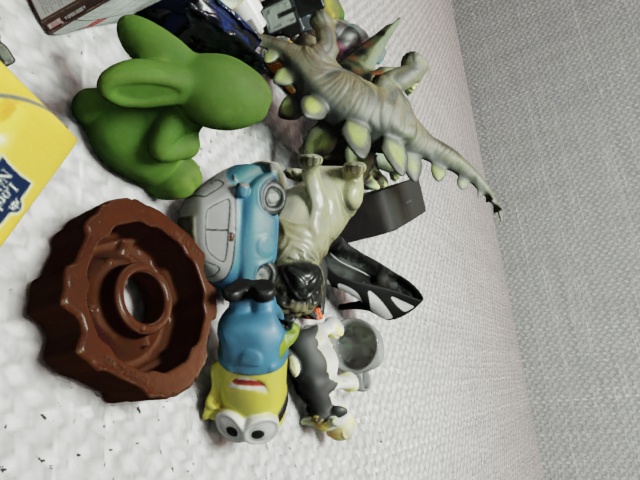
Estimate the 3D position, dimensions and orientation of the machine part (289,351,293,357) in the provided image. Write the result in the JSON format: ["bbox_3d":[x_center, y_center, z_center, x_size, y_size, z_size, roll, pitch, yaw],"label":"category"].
[{"bbox_3d":[-0.066,0.108,0.670,0.084,0.039,0.139,32,51,-47],"label":"machine part"}]

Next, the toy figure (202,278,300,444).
[{"bbox_3d":[-0.067,0.128,0.563,0.089,0.082,0.180,-21,116,-58],"label":"toy figure"}]

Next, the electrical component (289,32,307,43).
[{"bbox_3d":[-0.047,-0.370,0.909,0.021,0.063,0.094,-31,108,-24],"label":"electrical component"}]

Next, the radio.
[{"bbox_3d":[0.097,-0.053,0.957,0.229,0.131,0.073,-23,97,-63],"label":"radio"}]

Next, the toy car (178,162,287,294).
[{"bbox_3d":[-0.106,-0.011,0.597,0.103,0.109,0.161,7,86,-36],"label":"toy car"}]

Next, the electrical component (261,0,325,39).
[{"bbox_3d":[-0.043,-0.363,0.852,0.074,0.119,0.048,66,29,-14],"label":"electrical component"}]

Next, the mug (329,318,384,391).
[{"bbox_3d":[0.069,0.181,0.848,0.107,0.081,0.109,33,44,-65],"label":"mug"}]

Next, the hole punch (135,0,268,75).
[{"bbox_3d":[-0.139,-0.233,0.617,0.142,0.116,0.092,26,47,-57],"label":"hole punch"}]

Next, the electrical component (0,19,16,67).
[{"bbox_3d":[-0.275,-0.174,0.392,0.102,0.045,0.078,67,30,-17],"label":"electrical component"}]

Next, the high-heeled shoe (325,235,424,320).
[{"bbox_3d":[0.058,0.027,0.827,0.248,0.145,0.086,63,29,-27],"label":"high-heeled shoe"}]

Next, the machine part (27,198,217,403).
[{"bbox_3d":[-0.167,0.054,0.480,0.179,0.056,0.179,38,44,-50],"label":"machine part"}]

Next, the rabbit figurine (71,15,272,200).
[{"bbox_3d":[-0.134,-0.135,0.507,0.159,0.170,0.121,40,43,-50],"label":"rabbit figurine"}]

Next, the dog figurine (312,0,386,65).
[{"bbox_3d":[0.033,-0.361,1.020,0.219,0.109,0.191,29,55,-50],"label":"dog figurine"}]

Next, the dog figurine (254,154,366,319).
[{"bbox_3d":[-0.005,-0.002,0.684,0.172,0.121,0.190,0,89,-41],"label":"dog figurine"}]

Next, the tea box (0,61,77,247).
[{"bbox_3d":[-0.250,-0.040,0.351,0.098,0.068,0.170,52,34,-38],"label":"tea box"}]

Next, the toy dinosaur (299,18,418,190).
[{"bbox_3d":[0.064,-0.232,0.922,0.192,0.131,0.405,8,64,-18],"label":"toy dinosaur"}]

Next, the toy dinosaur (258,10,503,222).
[{"bbox_3d":[0.075,-0.179,0.777,0.471,0.105,0.198,24,67,-6],"label":"toy dinosaur"}]

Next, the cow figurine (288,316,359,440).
[{"bbox_3d":[0.000,0.194,0.720,0.098,0.068,0.167,-5,79,-57],"label":"cow figurine"}]
